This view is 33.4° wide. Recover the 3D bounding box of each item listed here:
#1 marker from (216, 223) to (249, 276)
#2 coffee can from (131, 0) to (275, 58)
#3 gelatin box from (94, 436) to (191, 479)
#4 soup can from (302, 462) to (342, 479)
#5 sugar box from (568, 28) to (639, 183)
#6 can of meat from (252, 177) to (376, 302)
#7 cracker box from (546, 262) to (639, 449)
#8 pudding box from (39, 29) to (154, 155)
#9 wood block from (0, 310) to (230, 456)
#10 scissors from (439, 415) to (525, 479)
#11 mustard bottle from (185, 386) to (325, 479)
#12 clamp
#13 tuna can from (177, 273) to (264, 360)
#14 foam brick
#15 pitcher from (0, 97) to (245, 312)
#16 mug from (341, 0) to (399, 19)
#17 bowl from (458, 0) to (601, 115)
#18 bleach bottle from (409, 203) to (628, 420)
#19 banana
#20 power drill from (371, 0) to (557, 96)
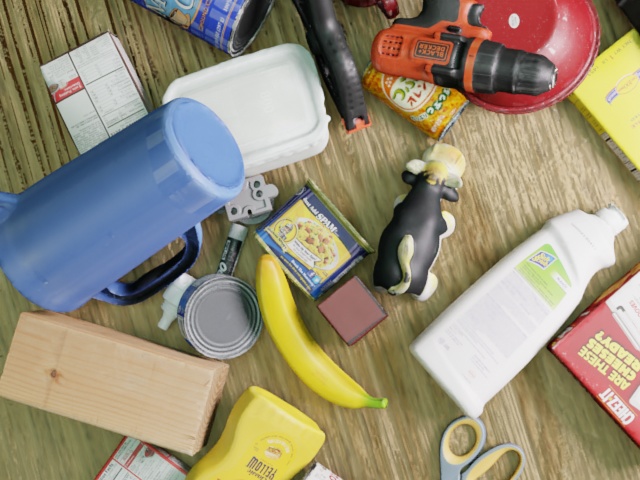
[{"bbox_3d":[-0.103,0.042,1.124,0.020,0.020,0.121,18,88,6],"label":"marker"},{"bbox_3d":[-0.126,-0.267,1.105,0.140,0.103,0.103,30,89,6],"label":"coffee can"},{"bbox_3d":[-0.182,0.250,1.111,0.089,0.030,0.073,35,91,6],"label":"gelatin box"},{"bbox_3d":[0.018,0.279,1.074,0.102,0.068,0.068,34,89,7],"label":"soup can"},{"bbox_3d":[0.338,-0.118,1.084,0.093,0.048,0.176,-40,82,3],"label":"sugar box"},{"bbox_3d":[-0.007,0.001,1.100,0.084,0.057,0.102,-42,84,3],"label":"can of meat"},{"bbox_3d":[0.359,0.096,1.056,0.214,0.072,0.164,-42,83,2],"label":"cracker box"},{"bbox_3d":[-0.236,-0.154,1.139,0.090,0.039,0.113,-27,86,2],"label":"pudding box"},{"bbox_3d":[-0.208,0.143,1.091,0.206,0.090,0.091,16,88,6],"label":"wood block"},{"bbox_3d":[0.114,0.256,1.093,0.202,0.016,0.096,-32,83,2],"label":"scissors"},{"bbox_3d":[-0.085,0.249,1.083,0.096,0.058,0.191,35,91,-25],"label":"mustard bottle"},{"bbox_3d":[0.005,-0.210,1.075,0.036,0.164,0.210,-22,94,-4],"label":"clamp"},{"bbox_3d":[-0.103,0.078,1.097,0.086,0.034,0.086,-2,96,-22],"label":"tuna can"},{"bbox_3d":[0.034,0.072,1.081,0.053,0.078,0.051,-39,83,-1],"label":"foam brick"},{"bbox_3d":[-0.186,-0.030,1.043,0.243,0.149,0.145,-29,78,28],"label":"pitcher"},{"bbox_3d":[0.049,-0.280,1.101,0.093,0.081,0.117,-32,84,2],"label":"mug"},{"bbox_3d":[0.198,-0.211,1.075,0.162,0.055,0.162,-5,76,19],"label":"bowl"},{"bbox_3d":[0.213,0.062,1.075,0.251,0.068,0.102,-41,85,-1],"label":"bleach bottle"},{"bbox_3d":[-0.012,0.104,1.088,0.070,0.037,0.198,-37,96,28],"label":"banana"},{"bbox_3d":[0.155,-0.235,1.034,0.185,0.057,0.187,13,82,20],"label":"power drill"}]
